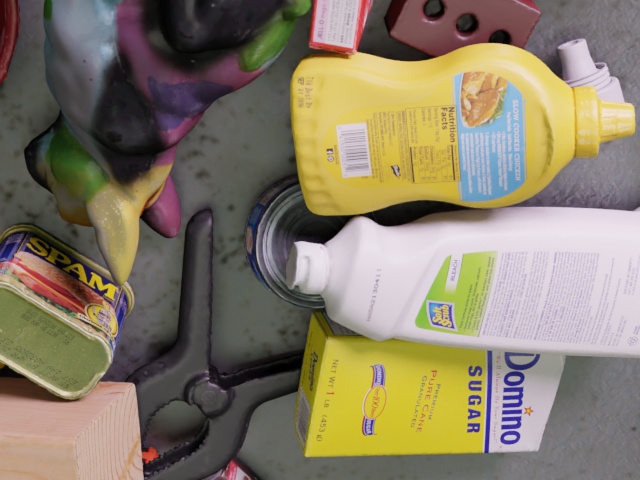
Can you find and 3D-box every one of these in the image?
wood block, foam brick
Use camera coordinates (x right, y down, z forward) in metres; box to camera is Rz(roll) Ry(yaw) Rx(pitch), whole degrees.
[{"bbox_3d":[-0.230,0.147,0.703,0.206,0.090,0.090,1,104,14],"label":"wood block"},{"bbox_3d":[0.084,-0.134,0.640,0.078,0.051,0.053,22,112,-11],"label":"foam brick"}]

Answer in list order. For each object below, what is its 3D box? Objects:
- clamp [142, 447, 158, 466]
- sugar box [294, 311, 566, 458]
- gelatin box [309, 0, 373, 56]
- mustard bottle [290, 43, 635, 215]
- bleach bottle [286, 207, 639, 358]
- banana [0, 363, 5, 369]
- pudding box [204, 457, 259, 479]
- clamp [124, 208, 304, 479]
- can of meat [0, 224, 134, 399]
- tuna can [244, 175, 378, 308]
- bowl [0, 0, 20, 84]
[{"bbox_3d":[-0.191,0.210,0.791,0.171,0.039,0.120,-20,114,7],"label":"clamp"},{"bbox_3d":[0.075,0.099,0.726,0.176,0.048,0.093,3,114,-16],"label":"sugar box"},{"bbox_3d":[0.018,-0.160,0.606,0.030,0.073,0.089,10,125,5],"label":"gelatin box"},{"bbox_3d":[0.082,-0.065,0.618,0.192,0.058,0.096,-2,117,11],"label":"mustard bottle"},{"bbox_3d":[0.104,0.019,0.672,0.250,0.068,0.102,5,104,-15],"label":"bleach bottle"},{"bbox_3d":[-0.275,0.011,0.699,0.070,0.037,0.198,-13,116,18],"label":"banana"},{"bbox_3d":[-0.082,0.223,0.799,0.114,0.039,0.090,-39,109,14],"label":"pudding box"},{"bbox_3d":[-0.082,0.091,0.733,0.210,0.036,0.164,-44,106,6],"label":"clamp"},{"bbox_3d":[-0.178,0.047,0.695,0.102,0.084,0.057,34,108,-15],"label":"can of meat"},{"bbox_3d":[-0.005,0.001,0.692,0.086,0.034,0.086,-2,98,-14],"label":"tuna can"},{"bbox_3d":[-0.252,-0.144,0.625,0.162,0.055,0.162,-1,114,-2],"label":"bowl"}]
